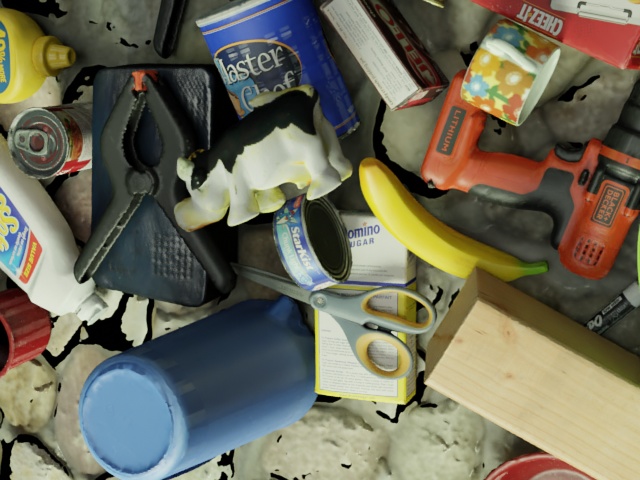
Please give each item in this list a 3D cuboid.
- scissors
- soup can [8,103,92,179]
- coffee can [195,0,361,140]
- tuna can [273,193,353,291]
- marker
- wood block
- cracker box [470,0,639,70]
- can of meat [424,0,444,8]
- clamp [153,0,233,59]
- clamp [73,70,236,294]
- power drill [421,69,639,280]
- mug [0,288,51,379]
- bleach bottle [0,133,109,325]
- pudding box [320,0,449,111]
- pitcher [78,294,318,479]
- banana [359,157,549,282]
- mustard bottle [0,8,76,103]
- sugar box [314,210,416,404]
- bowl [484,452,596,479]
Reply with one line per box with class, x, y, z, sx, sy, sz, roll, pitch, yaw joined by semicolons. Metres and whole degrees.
scissors;0.008;0.075;0.983;0.202;0.016;0.096;4;99;18
soup can;-0.249;-0.100;1.053;0.069;0.102;0.068;4;101;20
coffee can;-0.036;-0.150;0.947;0.103;0.102;0.140;-16;107;23
tuna can;-0.006;0.001;0.942;0.034;0.086;0.086;-20;92;24
marker;0.239;0.081;0.945;0.020;0.020;0.121;48;113;6
wood block;0.200;0.120;0.903;0.206;0.090;0.090;29;108;-1
cracker box;0.225;-0.265;0.848;0.164;0.072;0.214;31;111;24
can of meat;0.088;-0.248;0.897;0.057;0.102;0.084;20;105;-11
clamp;-0.128;-0.259;1.012;0.120;0.039;0.171;-21;90;16
clamp;-0.147;-0.048;0.980;0.165;0.036;0.210;9;102;16
power drill;0.194;-0.080;0.911;0.188;0.057;0.184;24;101;17
mug;-0.351;0.103;1.142;0.117;0.081;0.093;-26;90;23
bleach bottle;-0.310;-0.017;1.116;0.251;0.068;0.103;47;112;5
pudding box;0.058;-0.168;0.929;0.039;0.090;0.113;-38;85;23
pitcher;-0.110;0.145;0.970;0.145;0.242;0.149;-13;90;26
banana;0.104;-0.009;0.936;0.197;0.037;0.070;28;131;-18
mustard bottle;-0.336;-0.189;1.094;0.192;0.058;0.096;4;101;20
sugar box;0.043;0.061;1.003;0.093;0.048;0.176;4;97;20
bowl;0.218;0.260;0.967;0.162;0.055;0.162;4;102;20
